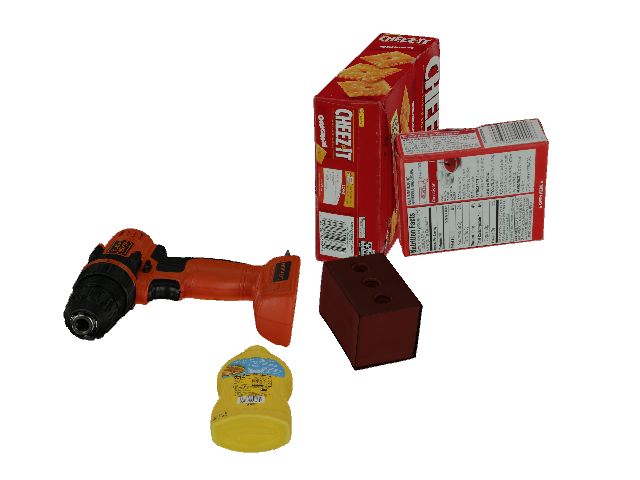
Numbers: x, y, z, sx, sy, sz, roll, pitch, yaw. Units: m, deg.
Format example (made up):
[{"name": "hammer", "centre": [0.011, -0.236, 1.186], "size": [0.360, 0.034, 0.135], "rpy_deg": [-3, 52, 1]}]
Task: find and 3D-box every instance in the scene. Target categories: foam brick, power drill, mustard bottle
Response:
[{"name": "foam brick", "centre": [0.037, 0.052, 0.812], "size": [0.053, 0.051, 0.078], "rpy_deg": [-10, 34, -19]}, {"name": "power drill", "centre": [-0.114, 0.044, 0.917], "size": [0.187, 0.057, 0.184], "rpy_deg": [9, 21, 0]}, {"name": "mustard bottle", "centre": [-0.083, 0.187, 1.340], "size": [0.096, 0.058, 0.191], "rpy_deg": [-2, 26, 0]}]

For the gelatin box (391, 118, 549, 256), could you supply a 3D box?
[{"name": "gelatin box", "centre": [0.089, -0.031, 0.638], "size": [0.089, 0.073, 0.030], "rpy_deg": [-6, 38, 1]}]

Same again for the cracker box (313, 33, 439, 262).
[{"name": "cracker box", "centre": [0.060, -0.093, 1.034], "size": [0.072, 0.164, 0.213], "rpy_deg": [8, 28, 18]}]
